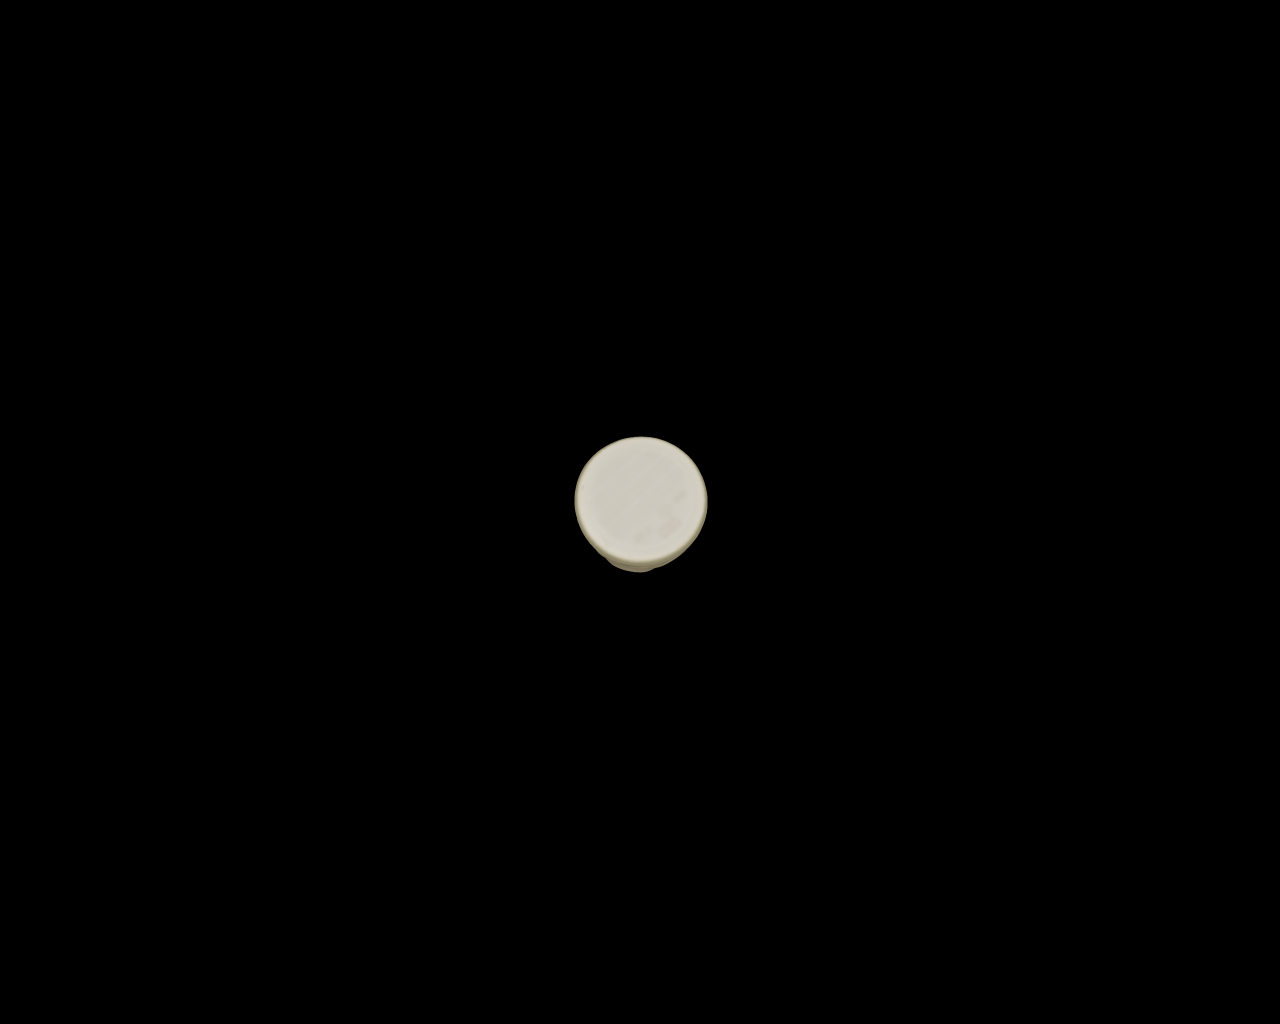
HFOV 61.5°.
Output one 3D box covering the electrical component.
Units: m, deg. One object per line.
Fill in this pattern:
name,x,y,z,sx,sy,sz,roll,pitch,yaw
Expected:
electrical component,0.001,-0.003,0.650,0.080,0.080,0.051,0,-13,0
